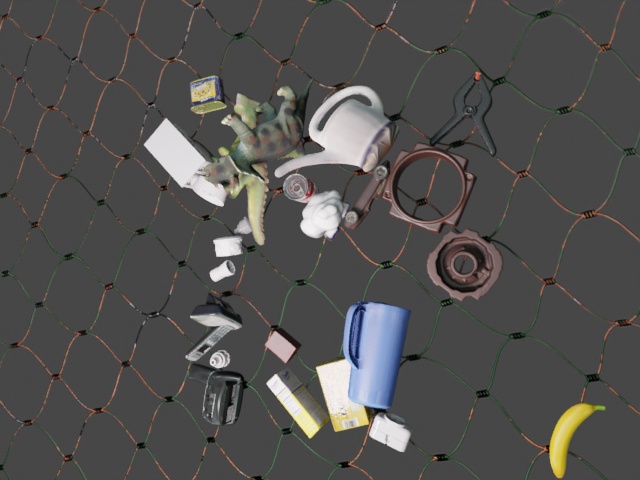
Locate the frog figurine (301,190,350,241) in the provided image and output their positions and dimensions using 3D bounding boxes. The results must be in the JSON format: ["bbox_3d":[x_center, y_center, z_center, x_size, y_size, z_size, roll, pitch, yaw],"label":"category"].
[{"bbox_3d":[0.004,-0.067,1.327,0.136,0.159,0.124,-43,75,11],"label":"frog figurine"}]

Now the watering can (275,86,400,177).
[{"bbox_3d":[0.059,-0.251,1.332,0.226,0.102,0.351,33,76,18],"label":"watering can"}]

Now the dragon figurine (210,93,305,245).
[{"bbox_3d":[-0.155,-0.215,1.424,0.242,0.122,0.413,-28,82,6],"label":"dragon figurine"}]
